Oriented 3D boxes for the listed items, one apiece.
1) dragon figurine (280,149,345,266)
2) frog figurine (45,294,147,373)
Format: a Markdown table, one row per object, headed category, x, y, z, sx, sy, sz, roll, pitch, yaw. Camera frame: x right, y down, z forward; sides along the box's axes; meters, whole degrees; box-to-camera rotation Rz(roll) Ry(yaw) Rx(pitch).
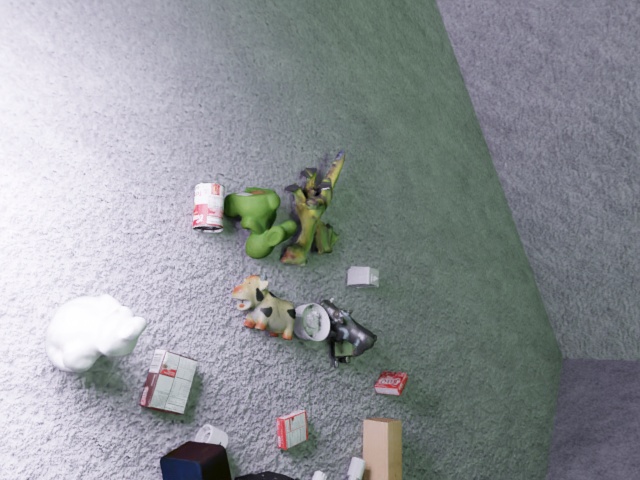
| category | x | y | z | sx | sy | sz | roll | pitch | yaw |
| --- | --- | --- | --- | --- | --- | --- | --- | --- | --- |
| dragon figurine | 0.005 | -0.075 | 1.497 | 0.418 | 0.122 | 0.237 | -48 | 138 | -44 |
| frog figurine | -0.379 | 0.158 | 0.868 | 0.121 | 0.158 | 0.140 | 54 | 45 | -29 |
